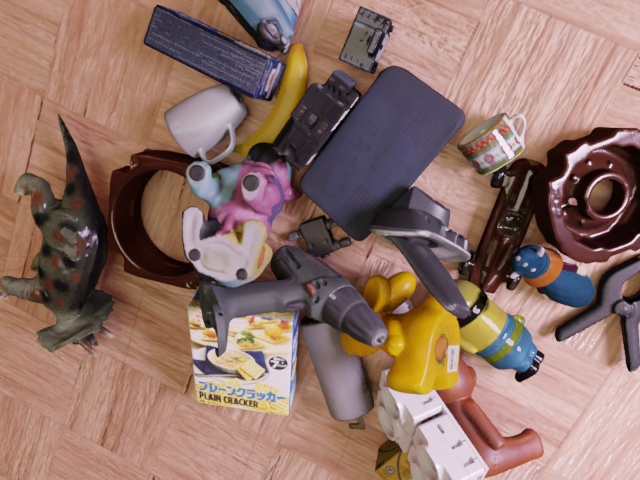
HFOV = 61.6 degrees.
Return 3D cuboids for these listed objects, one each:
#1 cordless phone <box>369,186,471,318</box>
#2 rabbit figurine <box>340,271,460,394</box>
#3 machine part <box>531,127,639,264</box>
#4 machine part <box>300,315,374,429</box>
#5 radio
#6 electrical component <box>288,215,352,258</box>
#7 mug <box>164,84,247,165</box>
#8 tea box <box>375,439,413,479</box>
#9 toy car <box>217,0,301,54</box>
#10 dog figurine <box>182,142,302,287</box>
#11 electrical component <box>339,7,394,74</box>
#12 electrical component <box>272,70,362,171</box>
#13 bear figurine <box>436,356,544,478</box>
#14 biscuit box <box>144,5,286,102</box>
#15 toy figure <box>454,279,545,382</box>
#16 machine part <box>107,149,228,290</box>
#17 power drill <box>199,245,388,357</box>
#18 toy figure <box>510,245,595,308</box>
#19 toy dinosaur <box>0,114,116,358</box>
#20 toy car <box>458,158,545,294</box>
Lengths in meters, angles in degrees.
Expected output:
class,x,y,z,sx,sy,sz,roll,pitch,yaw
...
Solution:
class,x,y,z,sx,sy,sz,roll,pitch,yaw
cordless phone,0.160,0.031,0.709,0.089,0.146,0.184,-44,50,20
rabbit figurine,0.097,0.127,0.750,0.173,0.122,0.162,-1,93,44
machine part,0.363,-0.058,0.697,0.179,0.056,0.179,-2,104,-7
machine part,0.028,0.194,0.854,0.079,0.079,0.243,-15,100,16
radio,0.084,-0.123,0.762,0.131,0.073,0.229,39,108,2
electrical component,-0.002,-0.003,0.838,0.094,0.021,0.063,-17,101,16
mug,-0.160,-0.174,0.795,0.107,0.080,0.109,-32,71,11
tea box,0.183,0.387,0.874,0.169,0.068,0.098,45,109,0
toy car,-0.080,-0.340,0.729,0.103,0.109,0.161,-44,101,2
dog figurine,-0.093,-0.042,0.743,0.109,0.219,0.191,7,97,13
electrical component,0.060,-0.260,0.706,0.048,0.119,0.074,25,111,5
electrical component,0.000,-0.170,0.745,0.058,0.115,0.134,37,109,-3
bear figurine,0.227,0.251,0.819,0.120,0.132,0.196,-44,58,52
biscuit box,-0.152,-0.268,0.769,0.203,0.059,0.062,30,108,13
toy figure,0.244,0.127,0.782,0.180,0.082,0.089,36,125,4
machine part,-0.229,-0.033,0.851,0.202,0.087,0.200,13,107,8
power drill,-0.049,0.087,0.720,0.207,0.232,0.085,-16,124,-20
toy figure,0.311,0.046,0.733,0.154,0.058,0.064,29,93,-26
toy dinosaur,-0.404,0.020,0.873,0.192,0.131,0.404,22,111,13
toy car,0.263,-0.016,0.759,0.089,0.053,0.202,19,107,4
